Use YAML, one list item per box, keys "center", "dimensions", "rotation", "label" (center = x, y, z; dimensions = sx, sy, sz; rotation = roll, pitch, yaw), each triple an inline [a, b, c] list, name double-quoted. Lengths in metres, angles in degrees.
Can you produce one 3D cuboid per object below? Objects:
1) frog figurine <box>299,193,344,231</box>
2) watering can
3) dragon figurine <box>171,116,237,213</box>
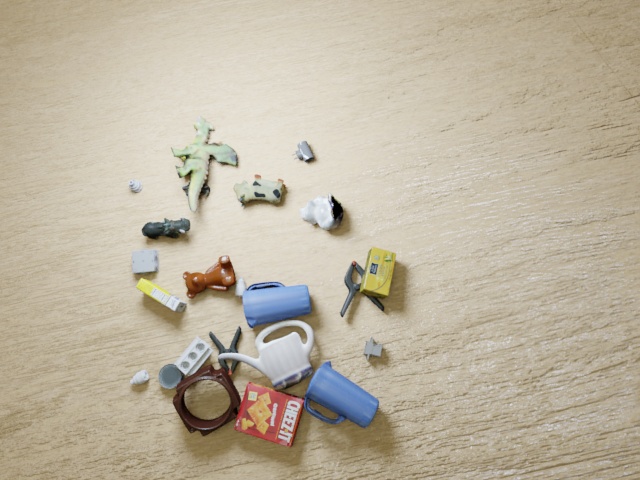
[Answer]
- center: [0.006, -0.100, 1.981]
  dimensions: [0.158, 0.123, 0.138]
  rotation: [-22, 84, 34]
  label: "frog figurine"
- center: [-0.170, 0.428, 1.837]
  dimensions: [0.348, 0.103, 0.226]
  rotation: [-24, 78, -4]
  label: "watering can"
- center: [-0.446, -0.311, 2.034]
  dimensions: [0.244, 0.120, 0.416]
  rotation: [-18, 70, -11]
  label: "dragon figurine"
